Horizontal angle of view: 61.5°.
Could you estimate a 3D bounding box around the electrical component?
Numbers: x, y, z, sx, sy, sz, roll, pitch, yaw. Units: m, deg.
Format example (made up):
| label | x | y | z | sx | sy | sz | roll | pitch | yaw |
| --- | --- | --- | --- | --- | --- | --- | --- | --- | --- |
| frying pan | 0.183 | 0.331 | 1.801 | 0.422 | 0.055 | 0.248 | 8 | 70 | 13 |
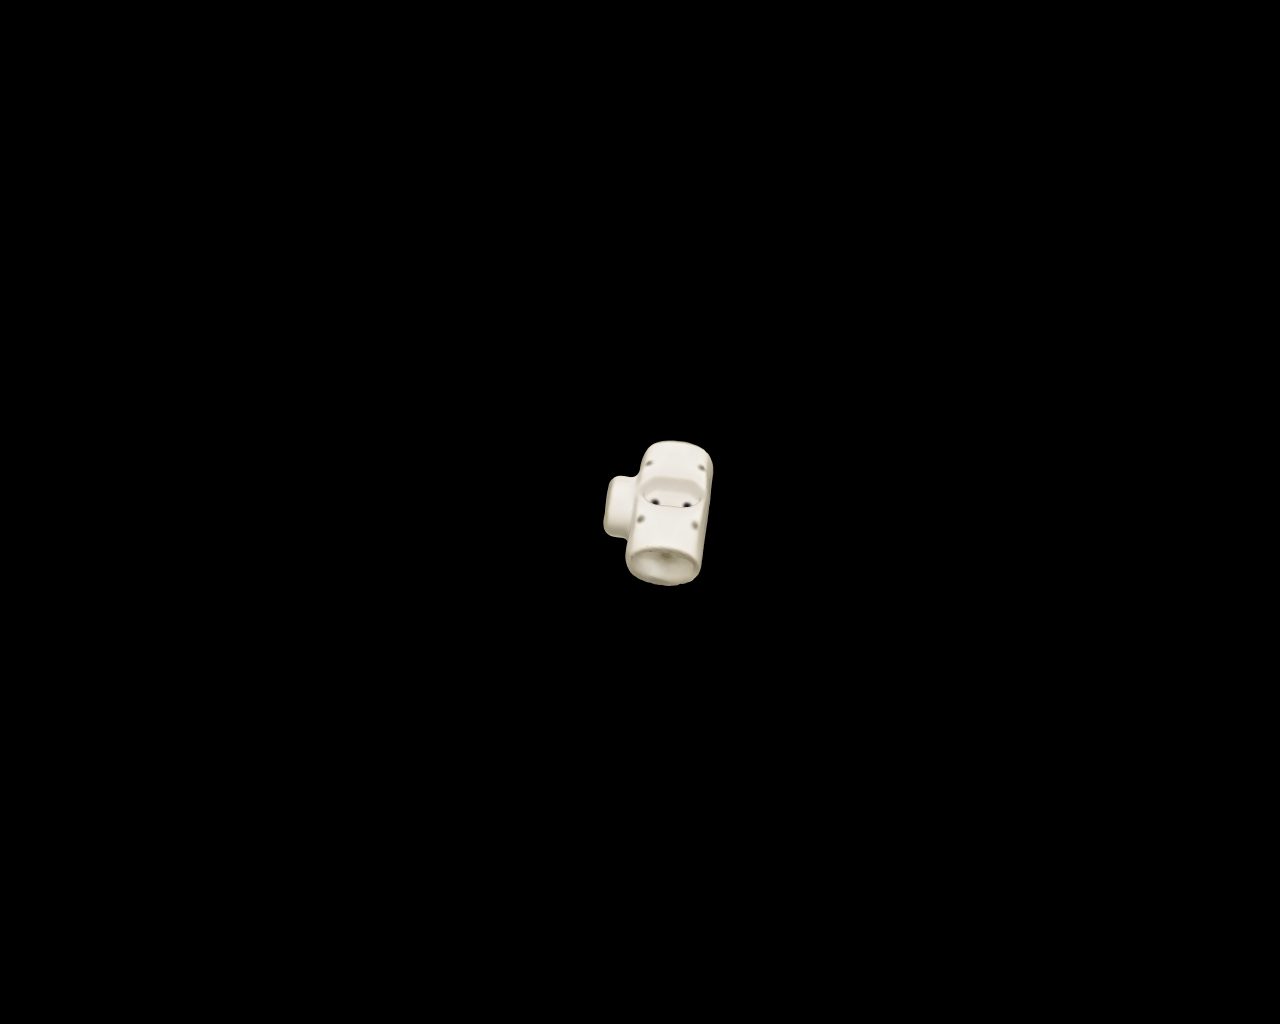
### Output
| label | x | y | z | sx | sy | sz | roll | pitch | yaw |
| --- | --- | --- | --- | --- | --- | --- | --- | --- | --- |
| electrical component | 0.001 | -0.003 | 0.650 | 0.079 | 0.077 | 0.043 | 7 | -32 | 5 |
